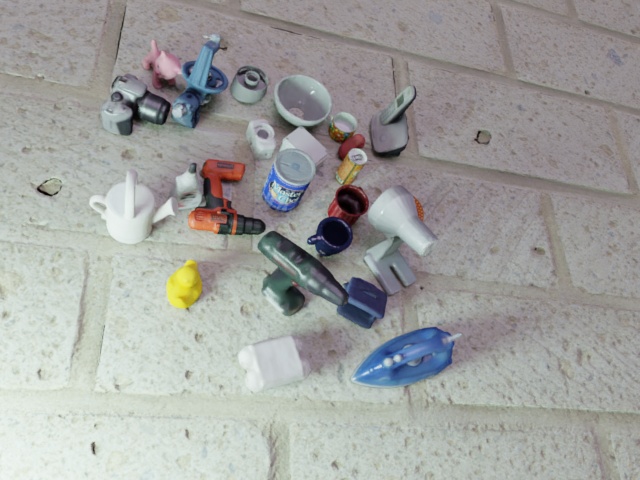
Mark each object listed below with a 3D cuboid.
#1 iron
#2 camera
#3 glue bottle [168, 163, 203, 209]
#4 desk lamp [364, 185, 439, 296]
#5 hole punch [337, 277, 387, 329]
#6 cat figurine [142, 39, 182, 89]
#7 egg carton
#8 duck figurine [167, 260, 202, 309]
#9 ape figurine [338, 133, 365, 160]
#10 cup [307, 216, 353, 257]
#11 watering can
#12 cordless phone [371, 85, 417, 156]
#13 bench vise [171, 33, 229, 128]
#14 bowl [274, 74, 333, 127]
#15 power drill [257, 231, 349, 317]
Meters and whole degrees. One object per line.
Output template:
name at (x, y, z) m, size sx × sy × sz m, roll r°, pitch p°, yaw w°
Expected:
iron at (0.203, 0.268, 1.313) m, size 0.259 × 0.141 × 0.118 m, roll -14°, pitch 70°, yaw -26°
camera at (-0.444, -0.328, 1.399) m, size 0.137 × 0.100 × 0.143 m, roll 21°, pitch 59°, yaw -9°
glue bottle at (-0.300, -0.126, 1.307) m, size 0.078 × 0.173 × 0.037 m, roll -14°, pitch 69°, yaw -26°
desk lamp at (0.195, -0.002, 1.407) m, size 0.118 × 0.213 × 0.203 m, roll -25°, pitch 75°, yaw -29°
hole punch at (0.105, 0.141, 1.371) m, size 0.109 × 0.091 × 0.101 m, roll 28°, pitch 58°, yaw -5°
cat figurine at (-0.402, -0.455, 1.470) m, size 0.067 × 0.117 × 0.127 m, roll -25°, pitch 75°, yaw -29°
egg carton at (-0.099, 0.266, 1.243) m, size 0.151 × 0.069 × 0.107 m, roll -12°, pitch 69°, yaw -25°
duck figurine at (-0.292, 0.092, 1.249) m, size 0.077 × 0.086 × 0.104 m, roll 18°, pitch 59°, yaw -11°
ape figurine at (0.095, -0.256, 1.571) m, size 0.076 × 0.092 × 0.078 m, roll 11°, pitch 61°, yaw -15°
cup at (0.013, 0.005, 1.404) m, size 0.118 × 0.095 × 0.091 m, roll -15°, pitch 70°, yaw -26°
watering can at (-0.398, -0.079, 1.233) m, size 0.173 × 0.194 × 0.101 m, roll -14°, pitch 70°, yaw -26°
cordless phone at (0.217, -0.334, 1.602) m, size 0.094 × 0.185 × 0.147 m, roll 4°, pitch 63°, yaw -19°
bench vise at (-0.289, -0.390, 1.419) m, size 0.122 × 0.219 × 0.207 m, roll 13°, pitch 60°, yaw -14°
bowl at (-0.054, -0.373, 1.585) m, size 0.168 × 0.074 × 0.167 m, roll 9°, pitch 61°, yaw -16°
power drill at (-0.052, 0.090, 1.269) m, size 0.229 × 0.208 × 0.076 m, roll 43°, pitch 58°, yaw 4°
